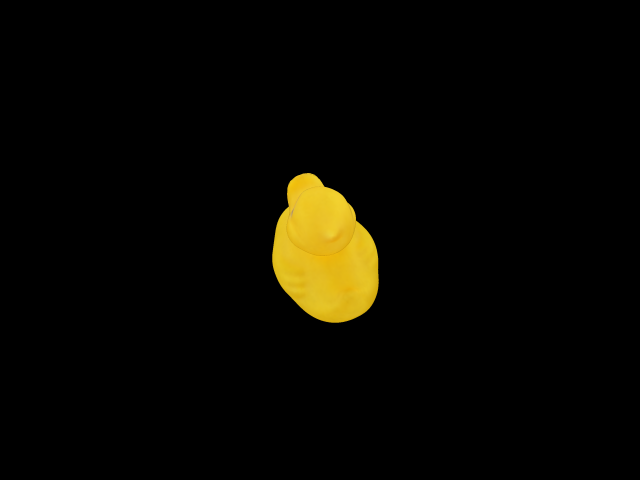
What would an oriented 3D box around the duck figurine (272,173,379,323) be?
[{"bbox_3d":[0.004,0.001,0.400,0.077,0.086,0.104,-20,66,-9],"label":"duck figurine"}]
